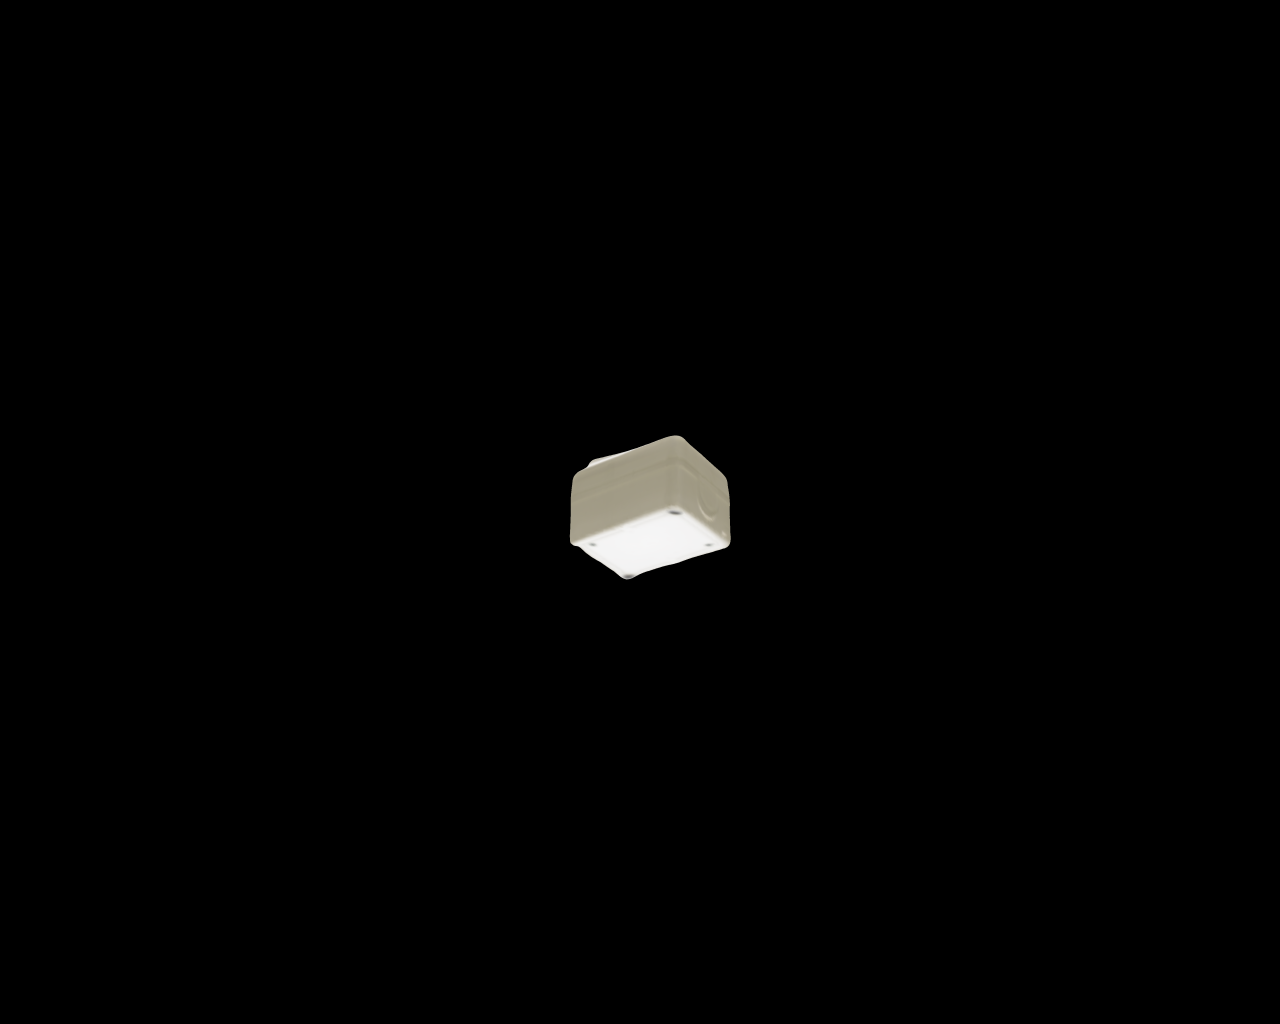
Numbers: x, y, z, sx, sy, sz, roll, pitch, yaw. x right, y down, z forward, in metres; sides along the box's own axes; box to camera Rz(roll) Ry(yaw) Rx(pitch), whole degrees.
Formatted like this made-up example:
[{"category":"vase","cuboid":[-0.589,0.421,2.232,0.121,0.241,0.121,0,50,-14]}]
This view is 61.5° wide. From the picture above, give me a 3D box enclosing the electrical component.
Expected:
[{"category":"electrical component","cuboid":[0.001,-0.003,0.650,0.096,0.061,0.061,-19,-36,29]}]
